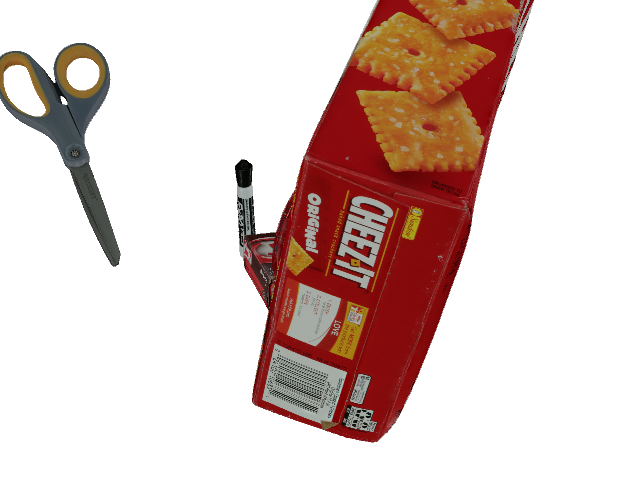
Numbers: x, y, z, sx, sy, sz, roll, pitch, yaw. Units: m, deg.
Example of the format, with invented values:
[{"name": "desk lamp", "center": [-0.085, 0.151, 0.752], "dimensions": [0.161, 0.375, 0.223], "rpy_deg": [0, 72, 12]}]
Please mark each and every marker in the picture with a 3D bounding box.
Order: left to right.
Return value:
[{"name": "marker", "center": [-0.082, -0.034, 1.164], "dimensions": [0.020, 0.121, 0.020], "rpy_deg": [0, 35, 0]}]

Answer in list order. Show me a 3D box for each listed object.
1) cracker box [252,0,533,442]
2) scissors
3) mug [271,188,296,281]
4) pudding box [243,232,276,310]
[{"name": "cracker box", "center": [0.042, -0.037, 0.505], "dimensions": [0.072, 0.164, 0.213], "rpy_deg": [19, 47, 5]}, {"name": "scissors", "center": [-0.174, -0.078, 0.815], "dimensions": [0.096, 0.202, 0.016], "rpy_deg": [-34, -18, -21]}, {"name": "mug", "center": [0.022, 0.016, 0.707], "dimensions": [0.082, 0.117, 0.093], "rpy_deg": [21, -7, 26]}, {"name": "pudding box", "center": [-0.002, 0.022, 0.917], "dimensions": [0.113, 0.039, 0.090], "rpy_deg": [-4, 25, -17]}]
